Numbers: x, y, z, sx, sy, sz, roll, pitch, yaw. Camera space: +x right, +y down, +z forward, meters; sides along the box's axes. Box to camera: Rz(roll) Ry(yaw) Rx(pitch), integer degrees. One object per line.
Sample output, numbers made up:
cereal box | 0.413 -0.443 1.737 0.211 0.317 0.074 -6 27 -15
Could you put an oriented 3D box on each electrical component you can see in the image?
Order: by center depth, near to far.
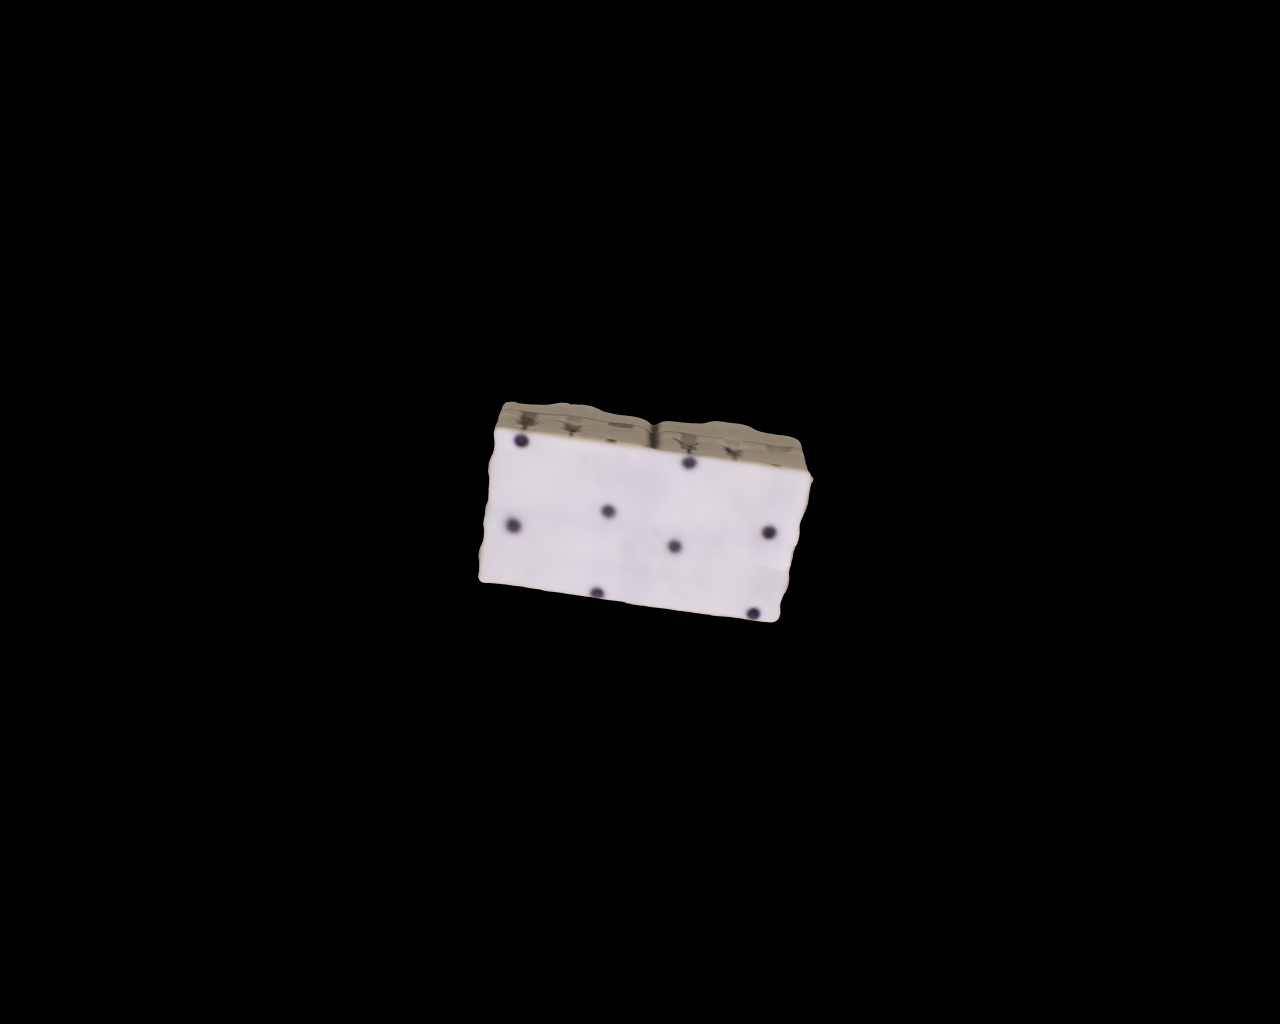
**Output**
electrical component | 0.001 -0.003 0.650 0.186 0.105 0.060 8 24 -3
